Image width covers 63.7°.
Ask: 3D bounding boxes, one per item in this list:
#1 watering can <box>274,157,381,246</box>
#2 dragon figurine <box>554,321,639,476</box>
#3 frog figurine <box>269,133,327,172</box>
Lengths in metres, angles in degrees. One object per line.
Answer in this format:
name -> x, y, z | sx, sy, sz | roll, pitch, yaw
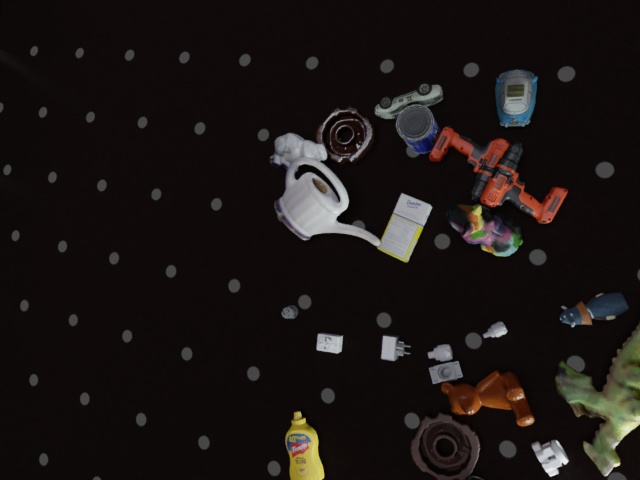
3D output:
watering can -> 0.005, -0.076, 1.506 | 0.221, 0.349, 0.105 | -40, -5, 32
dragon figurine -> 0.689, 0.339, 1.226 | 0.242, 0.415, 0.121 | -5, -14, 28
frog figurine -> -0.057, -0.275, 1.555 | 0.158, 0.125, 0.135 | -20, -42, 36
